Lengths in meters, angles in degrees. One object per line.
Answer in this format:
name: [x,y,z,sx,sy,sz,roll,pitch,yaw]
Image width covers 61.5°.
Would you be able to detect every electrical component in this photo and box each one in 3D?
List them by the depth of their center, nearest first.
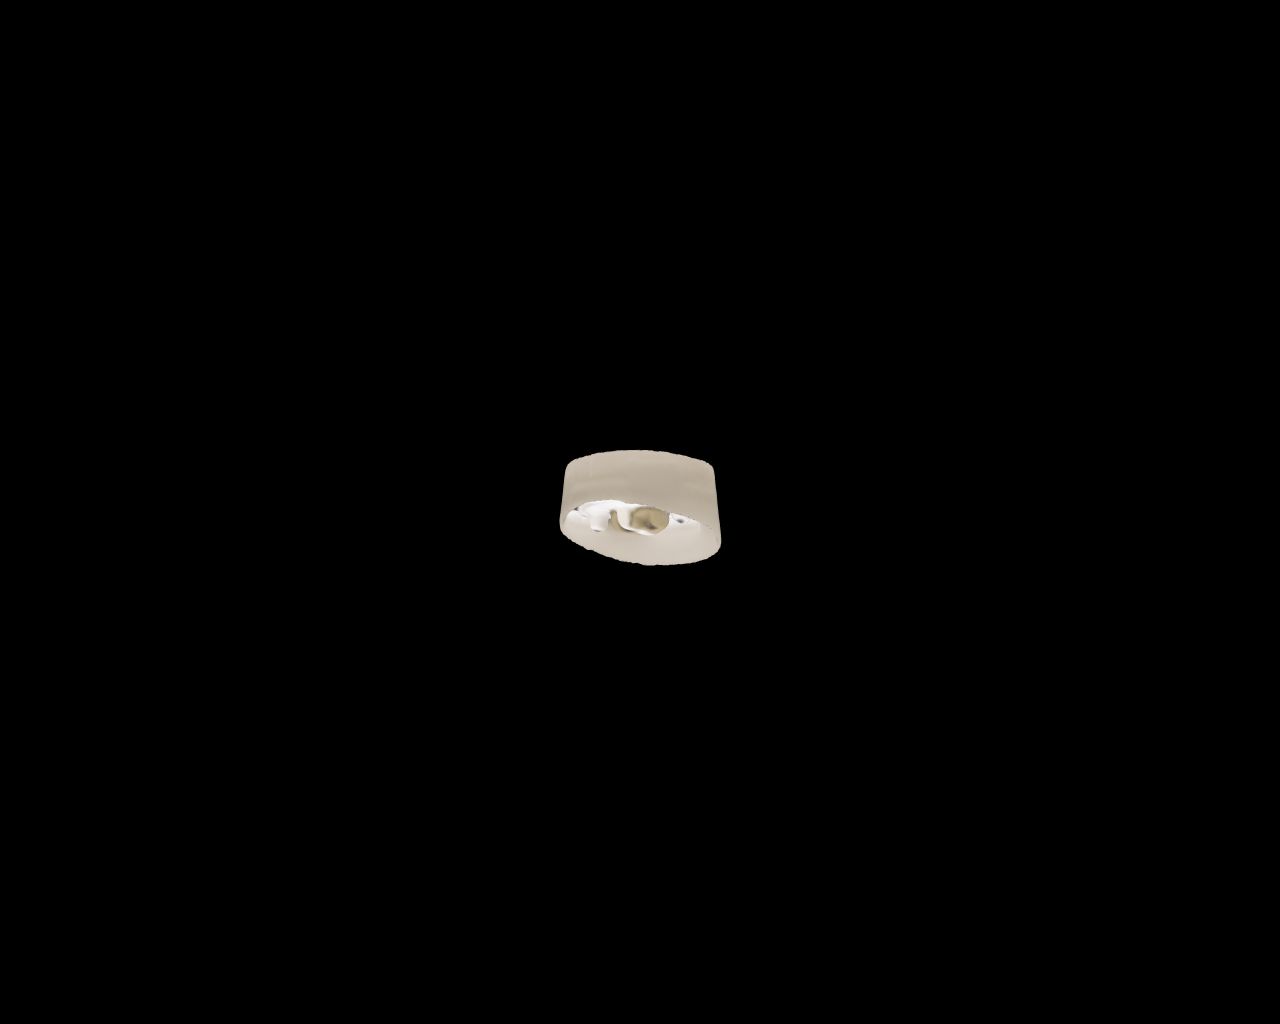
electrical component: [0.001,-0.003,0.650,0.099,0.064,0.099,0,-11,0]
